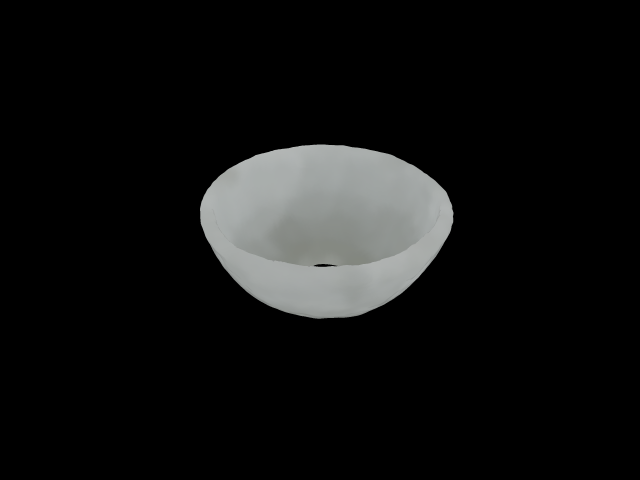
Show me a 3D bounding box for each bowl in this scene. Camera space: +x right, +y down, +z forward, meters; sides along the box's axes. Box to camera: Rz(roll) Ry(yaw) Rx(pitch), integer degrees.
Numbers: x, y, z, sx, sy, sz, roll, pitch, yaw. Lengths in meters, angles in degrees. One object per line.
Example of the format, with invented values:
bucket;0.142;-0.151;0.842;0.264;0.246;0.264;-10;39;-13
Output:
bowl;0.004;0.001;0.400;0.167;0.075;0.167;0;36;0
